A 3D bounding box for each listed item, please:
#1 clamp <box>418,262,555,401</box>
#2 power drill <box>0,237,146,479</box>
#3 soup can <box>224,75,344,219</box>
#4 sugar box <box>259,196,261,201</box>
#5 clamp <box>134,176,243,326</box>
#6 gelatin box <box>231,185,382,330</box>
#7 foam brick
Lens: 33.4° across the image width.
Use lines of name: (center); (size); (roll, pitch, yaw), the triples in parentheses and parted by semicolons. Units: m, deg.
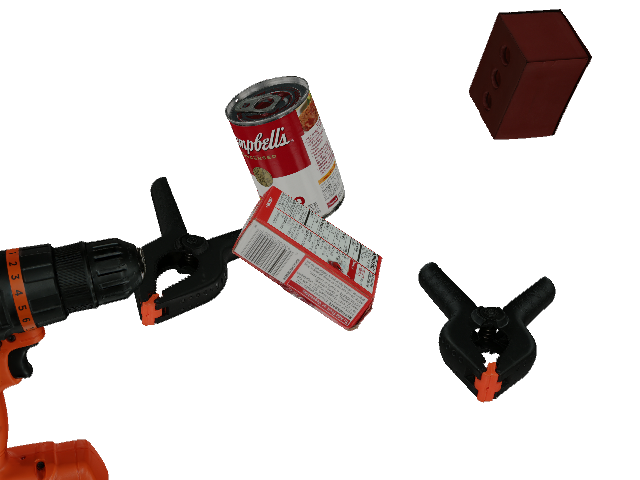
clamp: (0.150, 0.072, 0.895); (0.120, 0.039, 0.171); (-2, 33, 0)
power drill: (-0.193, 0.092, 0.696); (0.184, 0.188, 0.057); (-11, 26, -8)
soup can: (-0.026, -0.069, 0.844); (0.068, 0.102, 0.068); (-15, 33, 10)
sugar box: (-0.038, -0.041, 1.245); (0.048, 0.176, 0.093); (-13, 27, -22)
clamp: (-0.136, 0.008, 1.067); (0.165, 0.036, 0.209); (20, 39, 16)
gelatin box: (-0.006, 0.010, 0.660); (0.089, 0.030, 0.073); (34, 19, -6)
foam brick: (0.146, -0.116, 0.753); (0.051, 0.053, 0.078); (-8, -37, -18)
